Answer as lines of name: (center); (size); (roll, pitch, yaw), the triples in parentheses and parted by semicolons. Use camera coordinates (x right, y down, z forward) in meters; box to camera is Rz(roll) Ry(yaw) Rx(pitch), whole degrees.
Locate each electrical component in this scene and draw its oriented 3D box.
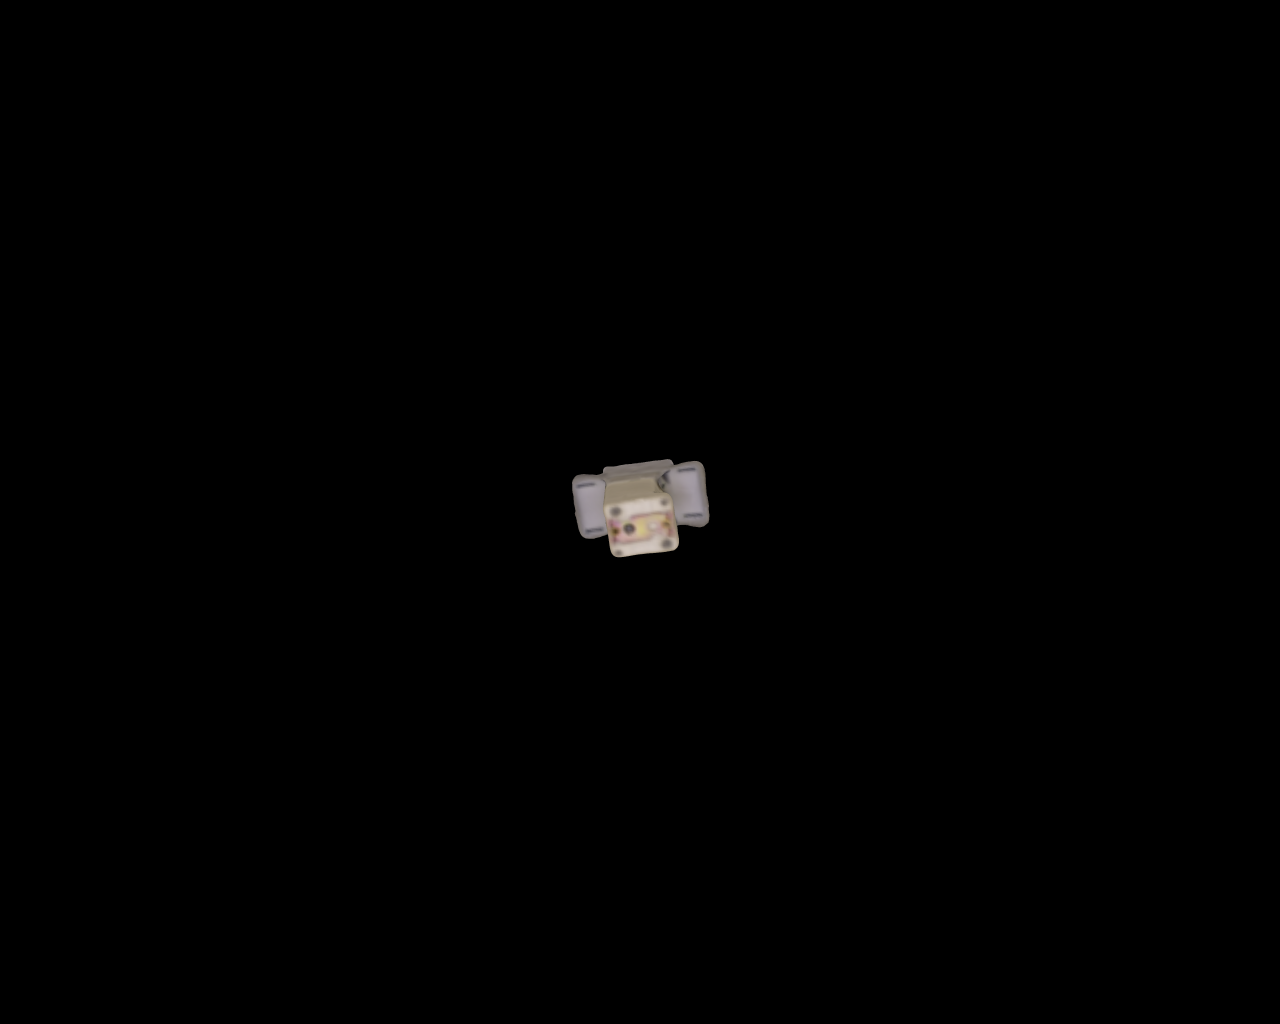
electrical component: (0.001, -0.003, 0.650); (0.081, 0.042, 0.064); (-8, 24, 3)
